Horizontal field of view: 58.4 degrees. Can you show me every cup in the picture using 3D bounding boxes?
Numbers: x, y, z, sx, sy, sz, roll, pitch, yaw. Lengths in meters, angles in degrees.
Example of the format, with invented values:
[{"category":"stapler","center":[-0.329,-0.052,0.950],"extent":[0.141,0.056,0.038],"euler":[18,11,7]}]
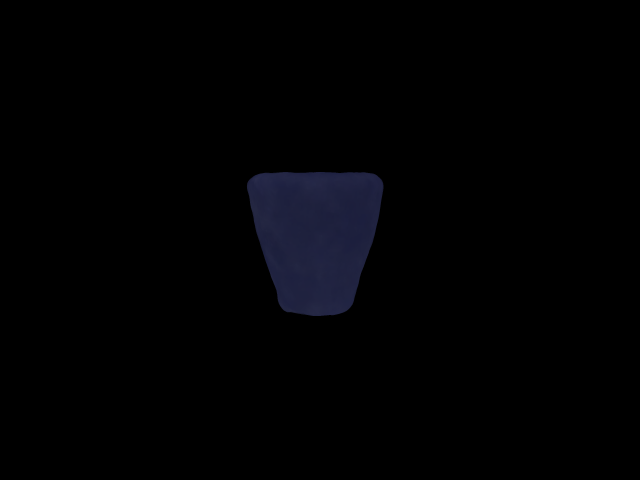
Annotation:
[{"category":"cup","center":[0.004,0.001,0.400],"extent":[0.091,0.095,0.118],"euler":[3,5,32]}]
